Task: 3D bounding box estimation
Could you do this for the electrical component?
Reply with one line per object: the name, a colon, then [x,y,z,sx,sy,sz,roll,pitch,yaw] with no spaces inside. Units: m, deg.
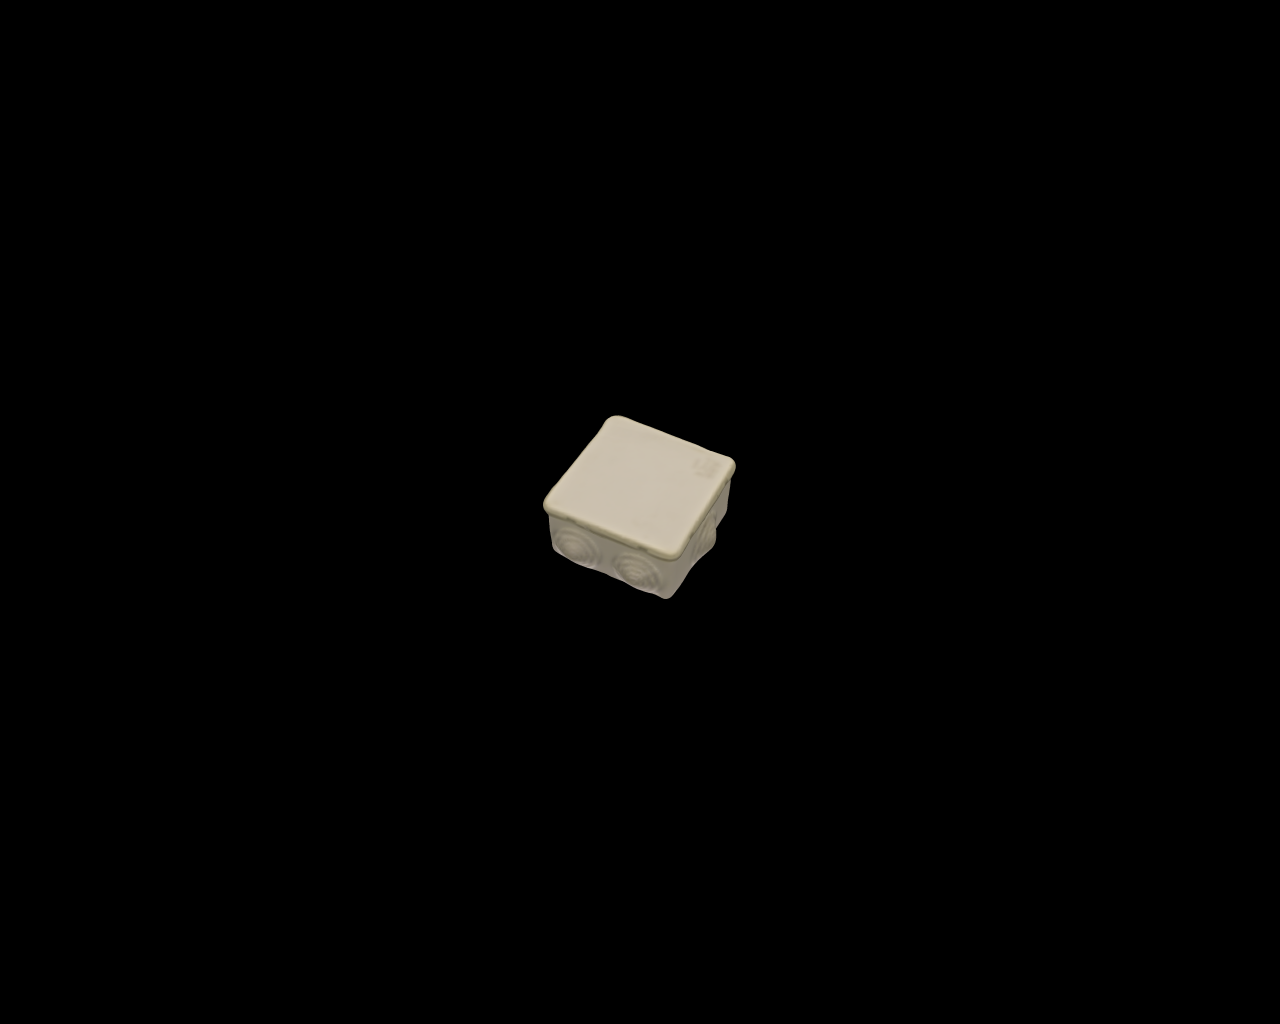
electrical component: [0.001,-0.003,0.650,0.100,0.100,0.048,22,-38,18]
